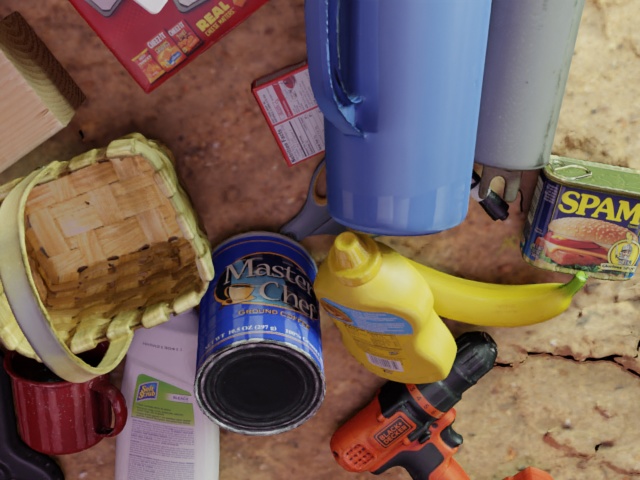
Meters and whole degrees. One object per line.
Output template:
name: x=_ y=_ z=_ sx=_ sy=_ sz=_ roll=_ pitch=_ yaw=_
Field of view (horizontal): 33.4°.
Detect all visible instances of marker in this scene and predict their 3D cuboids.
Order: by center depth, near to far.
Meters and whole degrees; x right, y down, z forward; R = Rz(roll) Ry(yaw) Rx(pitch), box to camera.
marker: x=0.116 y=-0.059 z=0.893 sx=0.020 sy=0.020 sz=0.121 roll=-42 pitch=106 yaw=16

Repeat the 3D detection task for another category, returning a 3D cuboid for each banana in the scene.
banana: x=0.127 y=0.041 z=0.911 sx=0.198 sy=0.037 sz=0.069 roll=6 pitch=121 yaw=17

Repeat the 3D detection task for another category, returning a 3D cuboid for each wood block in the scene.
wood block: x=-0.302 y=-0.081 z=0.852 sx=0.206 sy=0.090 sz=0.090 roll=-32 pitch=110 yaw=13

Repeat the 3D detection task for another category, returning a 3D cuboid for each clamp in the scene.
clamp: x=-0.315 y=0.214 z=1.003 sx=0.165 sy=0.036 sz=0.210 roll=-25 pitch=111 yaw=11

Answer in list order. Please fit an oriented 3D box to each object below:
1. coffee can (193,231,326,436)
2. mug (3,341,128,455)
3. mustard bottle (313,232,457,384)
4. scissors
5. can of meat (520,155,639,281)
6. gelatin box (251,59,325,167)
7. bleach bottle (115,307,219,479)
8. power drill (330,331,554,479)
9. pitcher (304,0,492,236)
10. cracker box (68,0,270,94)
coffee can: x=-0.049 y=0.074 z=0.874 sx=0.103 sy=0.140 sz=0.103 roll=-1 pitch=127 yaw=-2
mug: x=-0.216 y=0.137 z=0.936 sx=0.117 sy=0.093 sz=0.081 roll=15 pitch=120 yaw=25
mustard bottle: x=0.046 y=0.051 z=0.862 sx=0.096 sy=0.058 sz=0.191 roll=14 pitch=154 yaw=27
scissors: x=-0.006 y=0.001 z=0.922 sx=0.096 sy=0.016 sz=0.202 roll=34 pitch=111 yaw=-14
can of meat: x=0.224 y=-0.017 z=0.890 sx=0.102 sy=0.057 sz=0.084 roll=10 pitch=115 yaw=-3
gelatin box: x=-0.002 y=-0.111 z=0.867 sx=0.089 sy=0.030 sz=0.073 roll=-23 pitch=112 yaw=8
bleach bottle: x=-0.130 y=0.158 z=0.965 sx=0.102 sy=0.068 sz=0.251 roll=7 pitch=110 yaw=-3
power drill: x=0.131 y=0.190 z=0.977 sx=0.185 sy=0.057 sz=0.187 roll=-40 pitch=104 yaw=19
pitcher: x=0.054 y=-0.128 z=0.781 sx=0.149 sy=0.145 sz=0.243 roll=-1 pitch=106 yaw=-8
cracker box: x=-0.130 y=-0.244 z=0.792 sx=0.164 sy=0.072 sz=0.213 roll=-35 pitch=107 yaw=13
